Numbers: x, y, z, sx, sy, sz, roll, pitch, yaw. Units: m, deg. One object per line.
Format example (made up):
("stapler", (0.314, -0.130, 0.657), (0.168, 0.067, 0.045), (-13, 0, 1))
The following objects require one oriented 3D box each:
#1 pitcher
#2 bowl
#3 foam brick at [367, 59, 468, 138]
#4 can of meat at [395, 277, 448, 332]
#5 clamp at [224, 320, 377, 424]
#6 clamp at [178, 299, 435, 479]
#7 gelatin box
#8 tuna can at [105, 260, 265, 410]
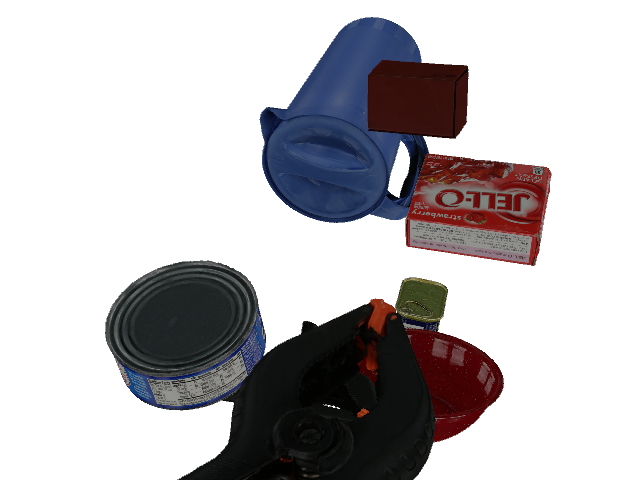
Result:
("pitcher", (0.043, -0.134, 1.154), (0.145, 0.149, 0.242), (0, 38, 21))
("bowl", (0.093, 0.147, 1.029), (0.162, 0.055, 0.162), (3, 25, -2))
("foam brick", (0.083, -0.121, 0.910), (0.078, 0.051, 0.053), (7, 25, 18))
("can of meat", (0.117, 0.105, 1.290), (0.057, 0.084, 0.102), (11, 24, 7))
("clamp", (-0.014, 0.115, 0.862), (0.164, 0.036, 0.210), (-17, 23, -39))
("clamp", (0.003, 0.090, 0.395), (0.120, 0.039, 0.171), (27, 50, 19))
("gelatin box", (0.108, -0.023, 0.725), (0.089, 0.030, 0.073), (8, 43, 13))
("tuna can", (-0.074, 0.052, 0.596), (0.086, 0.034, 0.086), (-6, 42, 6))
